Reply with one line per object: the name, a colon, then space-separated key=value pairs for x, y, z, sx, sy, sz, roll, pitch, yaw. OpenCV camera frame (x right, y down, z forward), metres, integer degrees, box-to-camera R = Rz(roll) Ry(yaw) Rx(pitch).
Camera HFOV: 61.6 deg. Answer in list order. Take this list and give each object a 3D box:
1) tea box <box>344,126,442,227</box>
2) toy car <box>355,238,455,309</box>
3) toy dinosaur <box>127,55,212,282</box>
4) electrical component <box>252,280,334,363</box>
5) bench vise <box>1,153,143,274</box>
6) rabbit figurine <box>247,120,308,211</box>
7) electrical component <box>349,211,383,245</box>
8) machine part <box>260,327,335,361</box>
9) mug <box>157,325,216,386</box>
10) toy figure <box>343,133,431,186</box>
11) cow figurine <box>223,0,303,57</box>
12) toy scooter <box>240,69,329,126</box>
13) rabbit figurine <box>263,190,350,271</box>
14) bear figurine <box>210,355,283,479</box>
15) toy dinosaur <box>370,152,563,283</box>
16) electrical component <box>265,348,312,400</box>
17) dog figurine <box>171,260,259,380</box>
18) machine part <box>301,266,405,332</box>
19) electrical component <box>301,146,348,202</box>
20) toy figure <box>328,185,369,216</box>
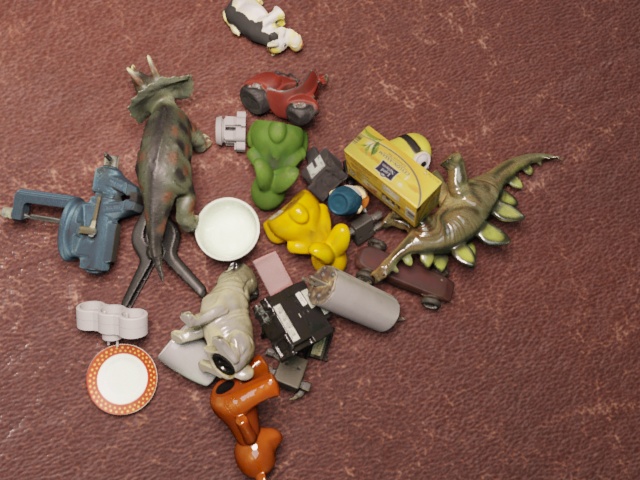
tea box: x=0.127 y=-0.111 z=0.947 sx=0.068 sy=0.098 sz=0.170 roll=-44 pitch=72 yaw=-9
toy car: x=0.164 y=0.069 z=1.052 sx=0.202 sy=0.053 sz=0.089 roll=21 pitch=62 yaw=-3
toy dinosaur: x=-0.276 y=-0.147 z=0.952 sx=0.131 sy=0.192 sz=0.405 roll=-9 pitch=62 yaw=3
electrical component: x=-0.041 y=0.142 z=0.969 sx=0.134 sy=0.058 sz=0.115 roll=-18 pitch=76 yaw=-47
bench vise: x=-0.453 y=-0.057 z=0.981 sx=0.241 sy=0.129 sz=0.223 roll=8 pitch=98 yaw=-3
rabbit figurine: x=-0.082 y=-0.135 z=1.022 sx=0.121 sy=0.159 sz=0.170 roll=8 pitch=98 yaw=-13
electrical component: x=0.083 y=-0.020 z=1.052 sx=0.094 sy=0.063 sz=0.021 roll=-32 pitch=57 yaw=-14
machine part: x=-0.044 y=0.183 z=1.033 sx=0.139 sy=0.039 sz=0.084 roll=14 pitch=91 yaw=-4
mug: x=-0.227 y=0.210 z=1.001 sx=0.107 sy=0.081 sz=0.109 roll=44 pitch=73 yaw=-9
toy figure: x=0.133 y=-0.158 z=1.063 sx=0.180 sy=0.082 sz=0.089 roll=-12 pitch=83 yaw=-2
cow figurine: x=-0.115 y=-0.426 z=1.081 sx=0.098 sy=0.068 sz=0.167 roll=-44 pitch=85 yaw=-2
toy scooter: x=-0.059 y=-0.292 z=1.051 sx=0.184 sy=0.075 sz=0.135 roll=25 pitch=61 yaw=29
rabbit figurine: x=-0.002 y=-0.003 z=1.014 sx=0.122 sy=0.162 sz=0.173 roll=-39 pitch=105 yaw=-19
bear figurine: x=-0.110 y=0.327 z=0.952 sx=0.132 sy=0.120 sz=0.195 roll=-29 pitch=106 yaw=-12
toy dinosaur: x=0.285 y=-0.063 z=1.049 sx=0.471 sy=0.105 sz=0.198 roll=-41 pitch=88 yaw=-12
electrical component: x=-0.064 y=0.257 z=1.021 sx=0.102 sy=0.045 sz=0.078 roll=17 pitch=55 yaw=-5
dog figurine: x=-0.145 y=0.140 z=0.968 sx=0.172 sy=0.121 sz=0.190 roll=49 pitch=46 yaw=-3
machine part: x=0.064 y=0.110 z=0.991 sx=0.243 sy=0.079 sz=0.079 roll=26 pitch=81 yaw=-34
electrical component: x=0.002 y=-0.136 z=1.047 sx=0.075 sy=0.119 sz=0.047 roll=-45 pitch=120 yaw=11
toy figure: x=0.060 y=-0.075 z=1.011 sx=0.058 sy=0.154 sz=0.064 roll=-30 pitch=88 yaw=22
